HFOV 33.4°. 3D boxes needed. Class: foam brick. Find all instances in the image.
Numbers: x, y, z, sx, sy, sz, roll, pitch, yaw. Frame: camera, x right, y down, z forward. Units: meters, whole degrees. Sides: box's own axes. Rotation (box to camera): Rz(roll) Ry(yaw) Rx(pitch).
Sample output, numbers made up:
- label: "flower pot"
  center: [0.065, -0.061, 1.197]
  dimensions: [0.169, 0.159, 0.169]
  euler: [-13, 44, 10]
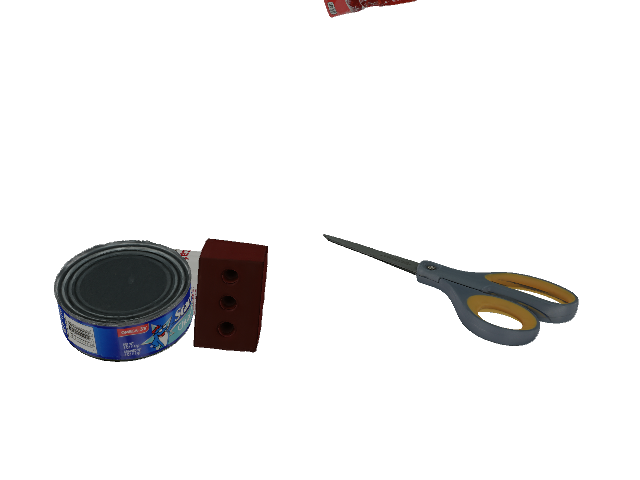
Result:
- label: "foam brick"
  center: [-0.072, 0.044, 0.867]
  dimensions: [0.053, 0.078, 0.051]
  euler: [5, 15, 1]

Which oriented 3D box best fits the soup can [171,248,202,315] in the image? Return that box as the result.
- label: "soup can"
  center: [-0.113, 0.046, 1.092]
  dimensions: [0.102, 0.068, 0.068]
  euler: [5, 1, 9]

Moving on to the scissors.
- label: "scissors"
  center: [0.081, 0.034, 0.766]
  dimensions: [0.202, 0.016, 0.096]
  euler: [12, 27, 17]

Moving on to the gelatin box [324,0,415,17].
- label: "gelatin box"
  center: [0.029, -0.190, 0.699]
  dimensions: [0.030, 0.073, 0.089]
  euler: [-35, 24, -33]

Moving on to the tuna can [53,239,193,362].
- label: "tuna can"
  center: [-0.124, 0.038, 0.680]
  dimensions: [0.086, 0.034, 0.086]
  euler: [0, 36, 0]
